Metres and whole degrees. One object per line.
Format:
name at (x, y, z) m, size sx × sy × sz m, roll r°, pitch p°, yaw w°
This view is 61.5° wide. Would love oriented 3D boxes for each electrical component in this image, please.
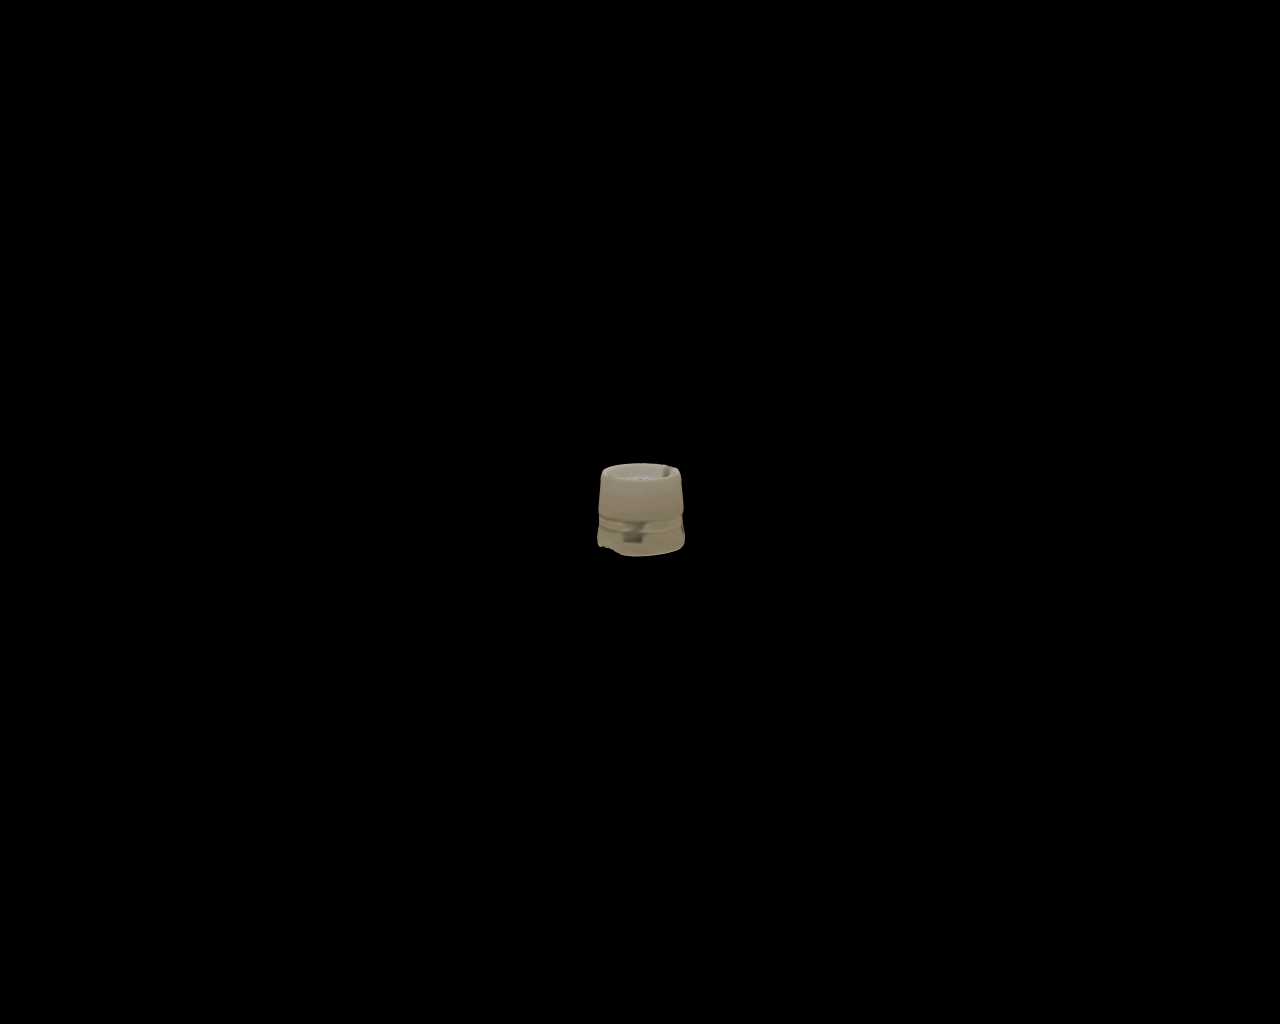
electrical component at (0.001, -0.003, 0.650) m, size 0.055 × 0.047 × 0.055 m, roll 0°, pitch 14°, yaw 0°
